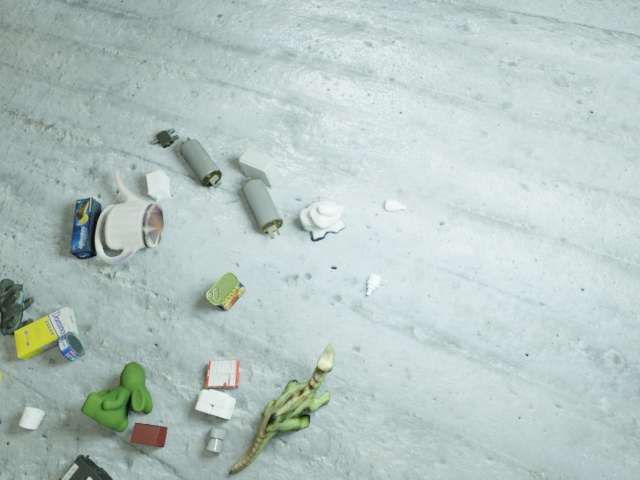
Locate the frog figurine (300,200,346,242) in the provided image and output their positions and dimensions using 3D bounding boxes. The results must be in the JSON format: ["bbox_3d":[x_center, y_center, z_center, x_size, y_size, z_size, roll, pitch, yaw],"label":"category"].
[{"bbox_3d":[0.005,-0.077,1.531,0.137,0.156,0.125,-4,64,10],"label":"frog figurine"}]

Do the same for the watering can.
[{"bbox_3d":[-0.619,-0.085,1.685,0.224,0.102,0.354,-2,67,9],"label":"watering can"}]

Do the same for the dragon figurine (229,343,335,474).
[{"bbox_3d":[-0.095,0.427,1.273,0.123,0.238,0.414,38,76,18],"label":"dragon figurine"}]
